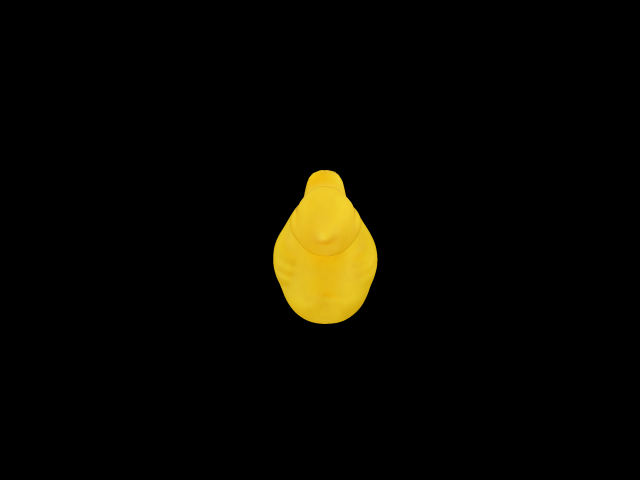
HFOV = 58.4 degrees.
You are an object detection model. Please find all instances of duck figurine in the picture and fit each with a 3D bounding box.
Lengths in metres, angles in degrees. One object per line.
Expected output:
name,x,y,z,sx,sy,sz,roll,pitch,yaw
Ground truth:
duck figurine,0.004,0.001,0.400,0.077,0.086,0.104,0,66,0
